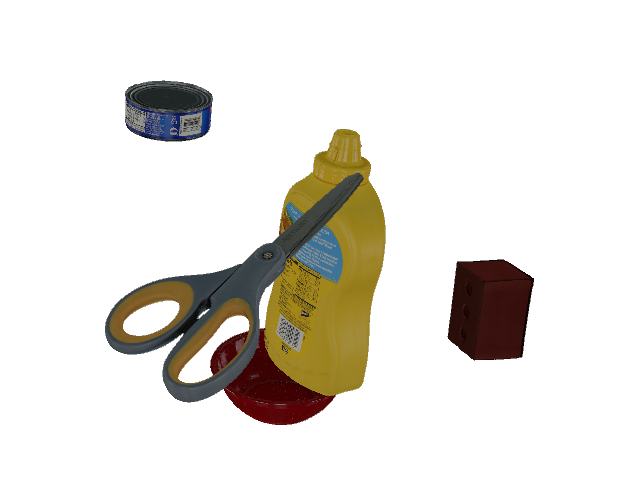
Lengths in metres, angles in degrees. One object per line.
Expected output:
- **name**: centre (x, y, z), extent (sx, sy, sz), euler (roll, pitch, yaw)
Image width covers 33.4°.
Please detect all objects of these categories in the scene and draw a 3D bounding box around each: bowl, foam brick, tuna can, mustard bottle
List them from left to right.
- **tuna can**: centre (-0.150, -0.128, 1.053), extent (0.086, 0.034, 0.086), euler (5, 27, -3)
- **bowl**: centre (-0.046, 0.163, 1.227), extent (0.162, 0.055, 0.162), euler (2, 26, -1)
- **mustard bottle**: centre (0.006, 0.011, 0.788), extent (0.058, 0.192, 0.096), euler (-8, 28, -33)
- **foam brick**: centre (0.151, 0.062, 0.954), extent (0.051, 0.078, 0.053), euler (-4, 20, -22)

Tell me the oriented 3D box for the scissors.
- **scissors**: centre (-0.051, 0.014, 0.624), extent (0.096, 0.016, 0.201), euler (11, 43, 18)
